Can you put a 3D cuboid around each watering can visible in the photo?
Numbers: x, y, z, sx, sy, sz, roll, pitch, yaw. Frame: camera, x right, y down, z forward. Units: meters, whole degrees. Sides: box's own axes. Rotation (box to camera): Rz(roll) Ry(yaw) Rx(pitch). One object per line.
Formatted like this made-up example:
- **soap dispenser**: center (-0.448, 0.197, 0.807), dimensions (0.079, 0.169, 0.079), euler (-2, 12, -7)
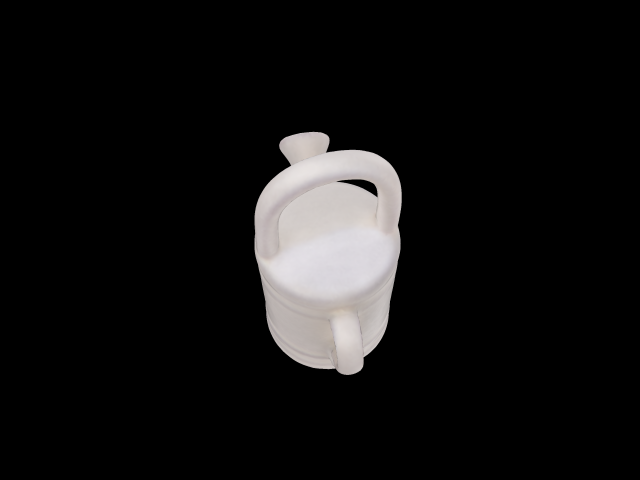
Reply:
- **watering can**: center (0.001, 0.002, 0.400), dimensions (0.101, 0.194, 0.172), euler (-29, 61, -17)
